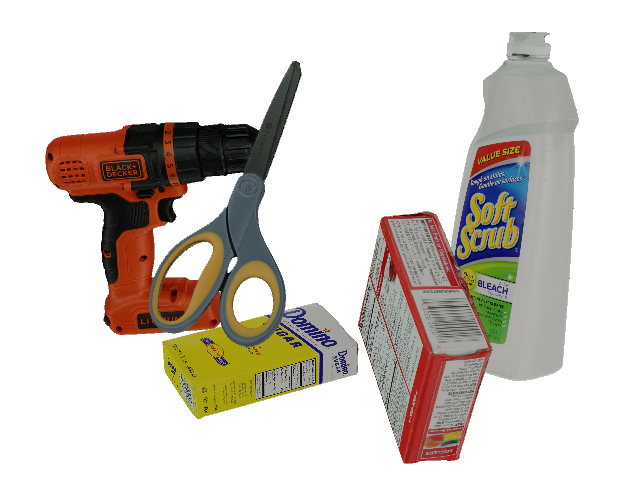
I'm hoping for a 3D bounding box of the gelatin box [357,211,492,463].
[{"bbox_3d":[0.045,0.043,0.480,0.030,0.073,0.089,-3,42,-12],"label":"gelatin box"}]

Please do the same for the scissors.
[{"bbox_3d":[-0.035,-0.017,0.698,0.096,0.201,0.016,33,-11,12],"label":"scissors"}]

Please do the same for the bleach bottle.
[{"bbox_3d":[0.141,-0.029,0.799,0.067,0.251,0.103,-8,16,-36],"label":"bleach bottle"}]

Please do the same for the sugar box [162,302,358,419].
[{"bbox_3d":[-0.060,0.117,1.071,0.176,0.048,0.093,-15,32,-22],"label":"sugar box"}]

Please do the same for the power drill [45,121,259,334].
[{"bbox_3d":[-0.130,-0.013,0.920,0.184,0.188,0.057,-3,27,4],"label":"power drill"}]
